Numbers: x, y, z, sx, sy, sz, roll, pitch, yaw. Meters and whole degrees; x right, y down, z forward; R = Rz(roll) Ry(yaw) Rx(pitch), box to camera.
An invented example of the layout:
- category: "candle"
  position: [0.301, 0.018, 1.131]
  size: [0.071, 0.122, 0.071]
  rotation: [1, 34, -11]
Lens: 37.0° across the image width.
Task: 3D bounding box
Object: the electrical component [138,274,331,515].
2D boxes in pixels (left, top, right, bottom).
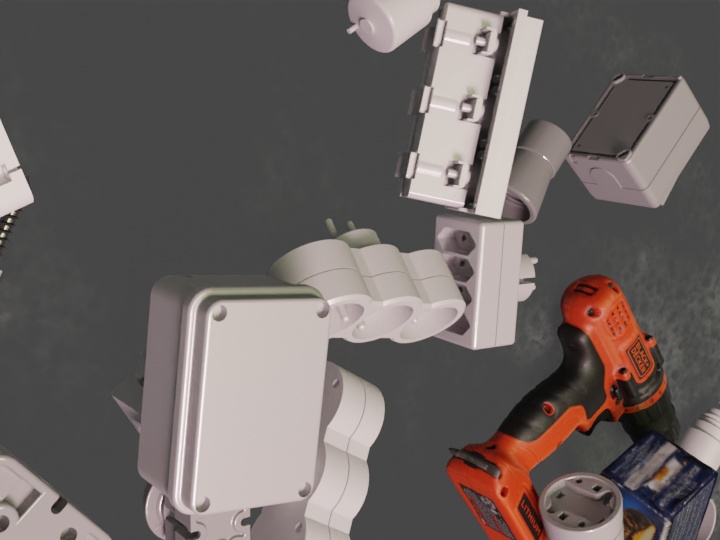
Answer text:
- category: "electrical component"
  position: [-0.063, 0.061, 0.546]
  size: [0.078, 0.057, 0.113]
  rotation: [0, 100, -36]

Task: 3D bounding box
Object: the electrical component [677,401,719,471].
- category: "electrical component"
  position: [0.291, 0.144, 0.909]
  size: [0.078, 0.040, 0.040]
  rotation: [-54, 126, -15]

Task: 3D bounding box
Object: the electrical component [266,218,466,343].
- category: "electrical component"
  position: [0.000, 0.000, 0.647]
  size: [0.138, 0.052, 0.073]
  rotation: [4, 54, -47]

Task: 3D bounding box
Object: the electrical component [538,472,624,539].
- category: "electrical component"
  position: [0.152, 0.173, 0.729]
  size: [0.055, 0.055, 0.047]
  rotation: [-33, 126, -27]

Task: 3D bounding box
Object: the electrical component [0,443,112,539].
- category: "electrical component"
  position: [-0.178, 0.126, 0.538]
  size: [0.053, 0.059, 0.095]
  rotation: [-50, 125, -17]

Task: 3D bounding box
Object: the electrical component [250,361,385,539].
- category: "electrical component"
  position: [-0.038, 0.118, 0.630]
  size: [0.074, 0.052, 0.138]
  rotation: [32, 62, -36]

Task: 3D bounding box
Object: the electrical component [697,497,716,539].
- category: "electrical component"
  position: [0.252, 0.187, 0.865]
  size: [0.079, 0.077, 0.044]
  rotation: [-2, 101, -37]

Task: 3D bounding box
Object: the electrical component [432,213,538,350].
- category: "electrical component"
  position: [0.091, 0.005, 0.722]
  size: [0.076, 0.047, 0.083]
  rotation: [-5, 103, -36]

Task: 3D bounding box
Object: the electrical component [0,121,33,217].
- category: "electrical component"
  position: [-0.198, -0.062, 0.487]
  size: [0.056, 0.050, 0.089]
  rotation: [-30, 117, -29]

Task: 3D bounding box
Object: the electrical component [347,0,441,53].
- category: "electrical component"
  position: [0.028, -0.163, 0.642]
  size: [0.078, 0.040, 0.040]
  rotation: [-40, 121, -24]

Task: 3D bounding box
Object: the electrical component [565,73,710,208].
- category: "electrical component"
  position: [0.205, -0.097, 0.776]
  size: [0.061, 0.062, 0.096]
  rotation: [46, 72, -34]

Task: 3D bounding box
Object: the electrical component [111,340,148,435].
- category: "electrical component"
  position: [-0.086, 0.059, 0.599]
  size: [0.089, 0.050, 0.055]
  rotation: [-41, 121, -23]

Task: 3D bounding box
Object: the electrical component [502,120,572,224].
- category: "electrical component"
  position: [0.115, -0.069, 0.729]
  size: [0.044, 0.044, 0.065]
  rotation: [48, 66, -34]

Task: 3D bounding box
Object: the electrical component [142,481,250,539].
- category: "electrical component"
  position: [-0.092, 0.136, 0.607]
  size: [0.048, 0.055, 0.066]
  rotation: [-7, 104, -36]

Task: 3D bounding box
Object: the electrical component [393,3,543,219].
- category: "electrical component"
  position: [0.064, -0.098, 0.664]
  size: [0.063, 0.079, 0.121]
  rotation: [11, 94, -9]
